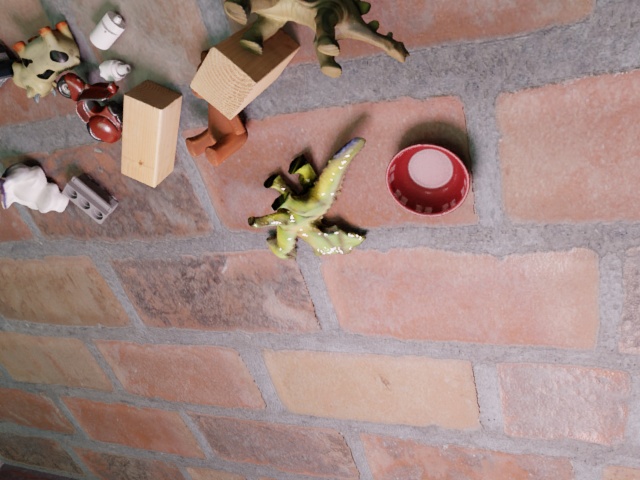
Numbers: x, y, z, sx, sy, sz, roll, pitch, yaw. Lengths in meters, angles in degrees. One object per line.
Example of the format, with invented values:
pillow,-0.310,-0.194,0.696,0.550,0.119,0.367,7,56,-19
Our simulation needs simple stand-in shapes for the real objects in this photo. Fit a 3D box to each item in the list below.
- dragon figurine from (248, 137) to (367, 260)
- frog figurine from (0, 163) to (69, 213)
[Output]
dragon figurine,0.003,-0.057,1.134,0.405,0.125,0.240,-25,130,36
frog figurine,-0.763,-0.138,1.385,0.159,0.125,0.134,3,126,-26
